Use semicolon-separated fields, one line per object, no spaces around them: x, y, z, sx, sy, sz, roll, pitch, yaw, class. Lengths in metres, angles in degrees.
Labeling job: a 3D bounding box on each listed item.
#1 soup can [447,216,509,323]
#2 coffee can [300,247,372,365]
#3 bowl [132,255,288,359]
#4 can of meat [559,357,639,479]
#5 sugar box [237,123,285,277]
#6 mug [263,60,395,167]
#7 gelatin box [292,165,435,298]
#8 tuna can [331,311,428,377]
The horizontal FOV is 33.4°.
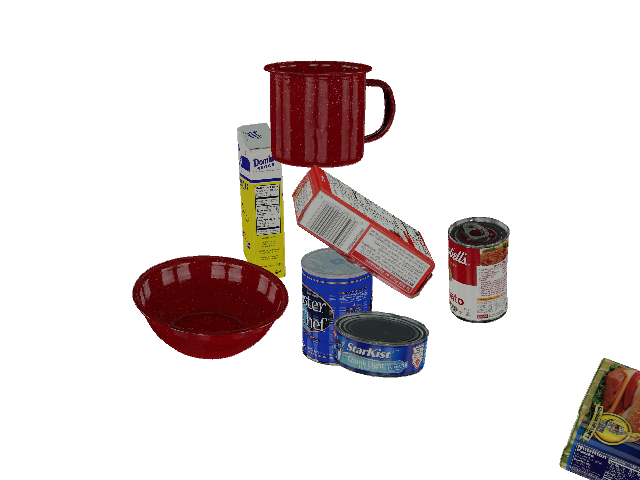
0.179;0.033;1.204;0.068;0.102;0.068;-4;29;2;soup can
0.024;0.093;1.522;0.103;0.140;0.103;0;21;0;coffee can
-0.116;0.076;1.118;0.162;0.055;0.162;5;28;-3;bowl
0.234;0.142;0.791;0.084;0.057;0.102;20;41;20;can of meat
-0.074;-0.048;1.324;0.048;0.176;0.093;-9;25;-11;sugar box
0.009;-0.111;0.926;0.117;0.081;0.093;-5;17;-18;mug
0.026;-0.006;0.673;0.089;0.030;0.073;33;11;-12;gelatin box
0.053;0.093;0.961;0.086;0.034;0.086;5;14;-1;tuna can
